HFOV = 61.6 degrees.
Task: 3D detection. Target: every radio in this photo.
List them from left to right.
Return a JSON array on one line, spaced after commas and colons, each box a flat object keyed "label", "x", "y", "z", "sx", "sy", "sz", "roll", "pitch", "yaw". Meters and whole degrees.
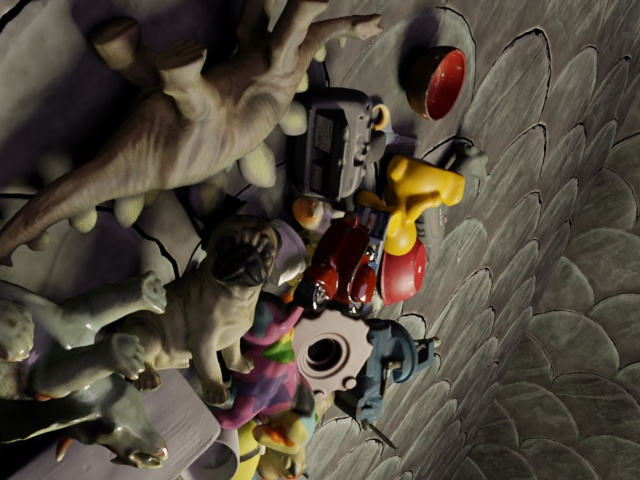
[{"label": "radio", "x": -0.237, "y": 0.240, "z": 0.599, "sx": 0.229, "sy": 0.073, "sz": 0.131, "roll": -39, "pitch": 109, "yaw": -34}]

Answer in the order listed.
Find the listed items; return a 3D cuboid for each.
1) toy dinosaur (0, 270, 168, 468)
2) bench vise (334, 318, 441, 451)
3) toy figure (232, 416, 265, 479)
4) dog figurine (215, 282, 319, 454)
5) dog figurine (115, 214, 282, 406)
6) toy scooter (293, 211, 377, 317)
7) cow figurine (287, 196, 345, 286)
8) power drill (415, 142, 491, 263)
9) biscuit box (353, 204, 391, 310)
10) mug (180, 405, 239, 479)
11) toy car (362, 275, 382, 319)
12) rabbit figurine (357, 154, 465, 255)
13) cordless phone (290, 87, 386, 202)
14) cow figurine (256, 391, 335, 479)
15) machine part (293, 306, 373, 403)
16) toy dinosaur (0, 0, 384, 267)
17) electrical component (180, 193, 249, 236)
[{"label": "toy dinosaur", "x": -0.257, "y": 0.072, "z": 0.400, "sx": 0.192, "sy": 0.131, "sz": 0.404, "roll": -28, "pitch": 141, "yaw": 15}, {"label": "bench vise", "x": 0.140, "y": 0.241, "z": 1.005, "sx": 0.240, "sy": 0.129, "sz": 0.223, "roll": -10, "pitch": 99, "yaw": -38}, {"label": "toy figure", "x": -0.144, "y": 0.370, "z": 0.883, "sx": 0.089, "sy": 0.082, "sz": 0.180, "roll": -6, "pitch": 123, "yaw": -55}, {"label": "dog figurine", "x": -0.057, "y": 0.173, "z": 0.770, "sx": 0.219, "sy": 0.191, "sz": 0.108, "roll": -62, "pitch": -169, "yaw": 9}, {"label": "dog figurine", "x": -0.135, "y": 0.052, "z": 0.568, "sx": 0.121, "sy": 0.172, "sz": 0.190, "roll": -79, "pitch": 179, "yaw": -75}, {"label": "toy scooter", "x": 0.035, "y": 0.032, "z": 0.723, "sx": 0.183, "sy": 0.075, "sz": 0.135, "roll": 21, "pitch": 91, "yaw": -65}, {"label": "cow figurine", "x": 0.000, "y": -0.002, "z": 0.788, "sx": 0.098, "sy": 0.068, "sz": 0.167, "roll": -38, "pitch": 146, "yaw": -40}, {"label": "power drill", "x": 0.254, "y": -0.081, "z": 1.085, "sx": 0.207, "sy": 0.086, "sz": 0.231, "roll": -45, "pitch": 144, "yaw": -9}, {"label": "biscuit box", "x": 0.066, "y": 0.035, "z": 0.875, "sx": 0.202, "sy": 0.059, "sz": 0.063, "roll": 95, "pitch": 13, "yaw": -50}, {"label": "mug", "x": -0.168, "y": 0.284, "z": 0.767, "sx": 0.107, "sy": 0.109, "sz": 0.080, "roll": -112, "pitch": -140, "yaw": -75}, {"label": "toy car", "x": 0.080, "y": 0.154, "z": 1.040, "sx": 0.073, "sy": 0.056, "sz": 0.201, "roll": -28, "pitch": 136, "yaw": -41}, {"label": "rabbit figurine", "x": 0.144, "y": -0.051, "z": 0.904, "sx": 0.162, "sy": 0.122, "sz": 0.173, "roll": -6, "pitch": 121, "yaw": -47}, {"label": "cordless phone", "x": 0.046, "y": -0.141, "z": 0.729, "sx": 0.184, "sy": 0.089, "sz": 0.146, "roll": -32, "pitch": 138, "yaw": -43}, {"label": "cow figurine", "x": -0.045, "y": 0.329, "z": 0.944, "sx": 0.195, "sy": 0.127, "sz": 0.085, "roll": -55, "pitch": 145, "yaw": -12}, {"label": "machine part", "x": 0.000, "y": 0.177, "z": 0.876, "sx": 0.179, "sy": 0.056, "sz": 0.179, "roll": -7, "pitch": 112, "yaw": -18}, {"label": "toy dinosaur", "x": -0.121, "y": -0.105, "z": 0.502, "sx": 0.471, "sy": 0.105, "sz": 0.198, "roll": -32, "pitch": 144, "yaw": -21}, {"label": "electrical component", "x": -0.106, "y": -0.008, "z": 0.631, "sx": 0.048, "sy": 0.075, "sz": 0.119, "roll": -45, "pitch": 149, "yaw": -22}]
